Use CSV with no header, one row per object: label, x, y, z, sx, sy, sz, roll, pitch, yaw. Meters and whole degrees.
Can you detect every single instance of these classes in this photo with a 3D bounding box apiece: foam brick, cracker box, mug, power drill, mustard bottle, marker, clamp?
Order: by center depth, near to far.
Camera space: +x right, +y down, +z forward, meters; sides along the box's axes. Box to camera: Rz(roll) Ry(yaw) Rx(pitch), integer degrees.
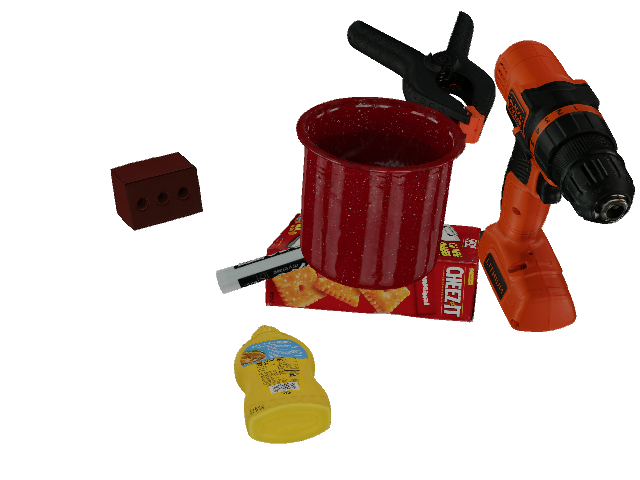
mug,0.035,-0.031,0.613,0.093,0.081,0.117,14,33,15
power drill,0.164,-0.025,0.766,0.057,0.188,0.184,-4,41,-8
marker,-0.022,0.015,0.830,0.121,0.020,0.020,-18,-1,3
clamp,0.092,-0.147,0.928,0.120,0.039,0.171,-7,42,-5
foam brick,-0.169,-0.051,1.094,0.078,0.053,0.051,-17,30,-21
cracker box,0.061,0.027,1.143,0.214,0.072,0.164,5,15,9
mustard bottle,-0.052,0.159,1.261,0.096,0.058,0.192,-8,30,-9
